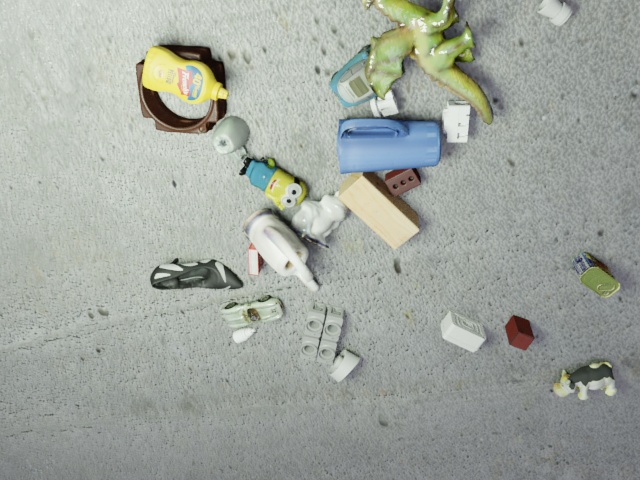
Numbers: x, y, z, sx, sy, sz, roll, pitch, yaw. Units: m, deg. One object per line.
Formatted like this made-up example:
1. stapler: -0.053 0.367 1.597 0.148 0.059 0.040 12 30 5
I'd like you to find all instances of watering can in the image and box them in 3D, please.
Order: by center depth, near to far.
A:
1. watering can: -0.094 0.037 1.389 0.104 0.227 0.342 -41 -20 -7

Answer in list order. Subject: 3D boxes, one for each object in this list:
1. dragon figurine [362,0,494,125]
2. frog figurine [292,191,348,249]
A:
1. dragon figurine: 0.214 -0.391 1.116 0.242 0.405 0.124 -23 20 9
2. frog figurine: 0.004 -0.068 1.360 0.136 0.160 0.123 30 -5 -38
